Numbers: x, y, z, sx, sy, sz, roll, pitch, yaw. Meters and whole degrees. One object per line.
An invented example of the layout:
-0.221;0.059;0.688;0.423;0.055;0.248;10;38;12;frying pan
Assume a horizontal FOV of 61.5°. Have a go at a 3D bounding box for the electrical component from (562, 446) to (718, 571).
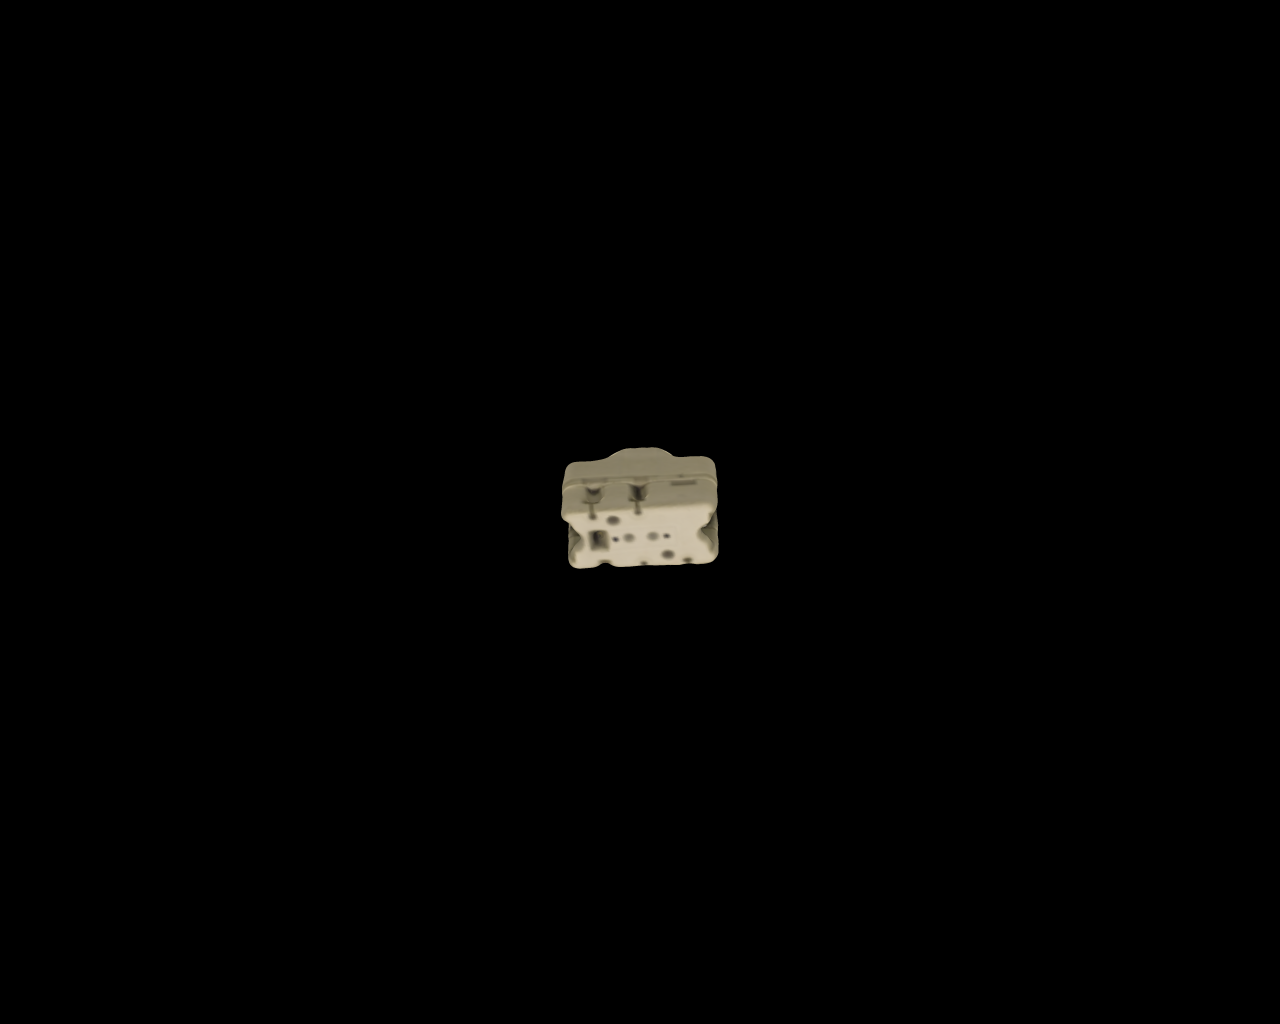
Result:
0.001;-0.003;0.650;0.089;0.050;0.056;-2;40;2;electrical component
